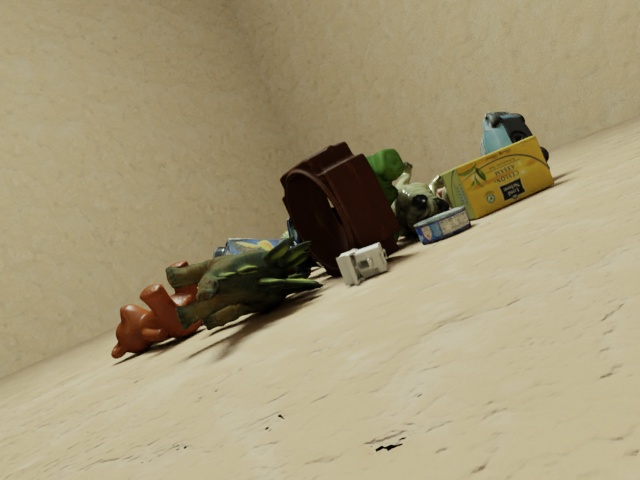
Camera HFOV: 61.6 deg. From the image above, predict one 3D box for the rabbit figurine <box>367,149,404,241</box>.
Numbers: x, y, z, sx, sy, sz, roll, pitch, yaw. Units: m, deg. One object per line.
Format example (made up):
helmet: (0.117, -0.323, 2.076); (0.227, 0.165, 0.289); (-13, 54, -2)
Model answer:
rabbit figurine: (0.088, -0.057, 0.978); (0.121, 0.170, 0.159); (-10, -12, -11)

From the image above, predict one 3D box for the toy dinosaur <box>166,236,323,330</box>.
toy dinosaur: (-0.098, 0.067, 0.837); (0.199, 0.105, 0.471); (-15, -3, 3)

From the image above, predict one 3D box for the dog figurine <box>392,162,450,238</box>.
dog figurine: (0.171, -0.039, 1.022); (0.121, 0.172, 0.191); (12, 34, 2)

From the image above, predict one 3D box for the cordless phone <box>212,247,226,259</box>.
cordless phone: (-0.237, 0.116, 1.329); (0.184, 0.089, 0.146); (-56, -33, 3)

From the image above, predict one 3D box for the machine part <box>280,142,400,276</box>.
machine part: (0.025, -0.044, 0.885); (0.087, 0.201, 0.201); (-27, 4, -24)

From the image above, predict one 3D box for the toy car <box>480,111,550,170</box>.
toy car: (0.371, -0.175, 1.075); (0.109, 0.162, 0.103); (-11, -25, -28)

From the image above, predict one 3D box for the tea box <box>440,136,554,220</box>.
tea box: (0.313, -0.107, 0.952); (0.170, 0.098, 0.068); (-25, 1, -13)

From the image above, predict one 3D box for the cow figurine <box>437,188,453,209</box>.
cow figurine: (0.321, -0.106, 1.140); (0.127, 0.085, 0.195); (-28, -4, 40)

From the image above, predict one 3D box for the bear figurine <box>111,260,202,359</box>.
bear figurine: (-0.307, 0.132, 0.968); (0.196, 0.131, 0.120); (-14, 22, 29)

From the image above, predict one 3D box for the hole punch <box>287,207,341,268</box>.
hole punch: (-0.002, -0.003, 1.074); (0.142, 0.115, 0.092); (-5, -2, -23)

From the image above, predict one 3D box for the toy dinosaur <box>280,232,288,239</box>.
toy dinosaur: (-0.146, 0.057, 1.578); (0.405, 0.131, 0.192); (-29, 1, -3)

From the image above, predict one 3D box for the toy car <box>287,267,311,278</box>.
toy car: (-0.102, 0.083, 1.065); (0.089, 0.053, 0.202); (-10, 5, 38)

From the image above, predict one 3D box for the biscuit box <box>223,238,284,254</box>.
biscuit box: (-0.111, 0.036, 1.212); (0.203, 0.059, 0.062); (-1, -31, -22)
